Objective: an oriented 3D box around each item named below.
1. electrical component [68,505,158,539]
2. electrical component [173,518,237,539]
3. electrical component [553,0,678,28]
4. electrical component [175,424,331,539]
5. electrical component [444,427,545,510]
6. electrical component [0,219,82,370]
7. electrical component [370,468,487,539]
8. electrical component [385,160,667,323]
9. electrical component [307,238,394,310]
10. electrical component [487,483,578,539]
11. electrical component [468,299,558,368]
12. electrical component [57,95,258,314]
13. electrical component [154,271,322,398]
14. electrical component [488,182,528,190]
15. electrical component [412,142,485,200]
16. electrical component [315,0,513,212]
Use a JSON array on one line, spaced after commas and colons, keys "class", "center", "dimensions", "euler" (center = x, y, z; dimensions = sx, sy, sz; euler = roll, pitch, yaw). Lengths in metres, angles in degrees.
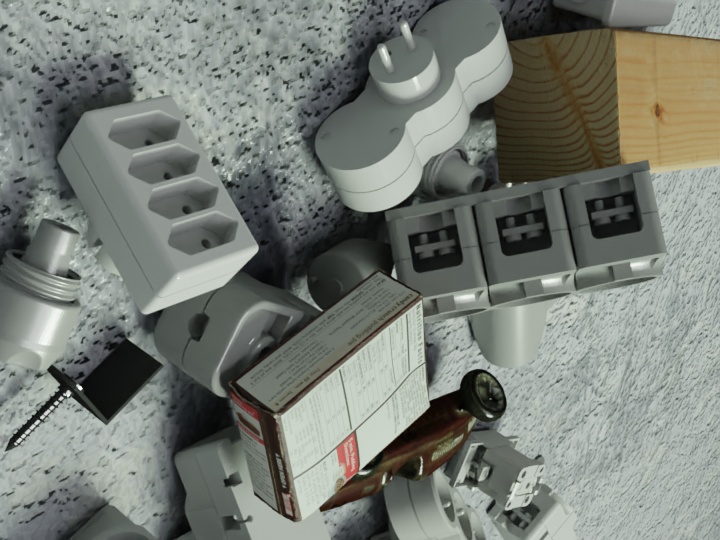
[{"class": "electrical component", "center": [-0.152, 0.206, 0.553], "dimensions": [0.150, 0.089, 0.061], "euler": [-43, 141, -24]}, {"class": "electrical component", "center": [-0.083, 0.171, 0.658], "dimensions": [0.078, 0.040, 0.040], "euler": [-20, 128, -43]}, {"class": "electrical component", "center": [0.178, -0.211, 0.715], "dimensions": [0.100, 0.048, 0.099], "euler": [-15, 124, -46]}, {"class": "electrical component", "center": [-0.063, 0.136, 0.619], "dimensions": [0.050, 0.056, 0.089], "euler": [-22, 91, -42]}, {"class": "electrical component", "center": [0.112, 0.162, 0.877], "dimensions": [0.081, 0.064, 0.042], "euler": [6, 108, -52]}, {"class": "electrical component", "center": [-0.142, 0.009, 0.470], "dimensions": [0.043, 0.043, 0.062], "euler": [18, 97, -55]}, {"class": "electrical component", "center": [0.045, 0.201, 0.830], "dimensions": [0.074, 0.052, 0.138], "euler": [-20, 142, 13]}, {"class": "electrical component", "center": [0.097, -0.012, 0.639], "dimensions": [0.089, 0.150, 0.061], "euler": [45, 35, -81]}, {"class": "electrical component", "center": [0.000, 0.000, 0.646], "dimensions": [0.078, 0.040, 0.040], "euler": [-34, 139, -59]}, {"class": "electrical component", "center": [0.163, 0.234, 0.998], "dimensions": [0.055, 0.050, 0.089], "euler": [-47, 143, -12]}, {"class": "electrical component", "center": [0.123, 0.022, 0.809], "dimensions": [0.079, 0.044, 0.077], "euler": [-37, 139, -30]}, {"class": "electrical component", "center": [-0.099, -0.021, 0.485], "dimensions": [0.047, 0.083, 0.076], "euler": [-22, 167, -42]}, {"class": "electrical component", "center": [-0.060, 0.035, 0.576], "dimensions": [0.095, 0.059, 0.053], "euler": [21, 96, -55]}, {"class": "electrical component", "center": [0.104, -0.036, 0.740], "dimensions": [0.138, 0.052, 0.073], "euler": [-26, 132, -40]}, {"class": "electrical component", "center": [0.045, -0.062, 0.639], "dimensions": [0.043, 0.062, 0.043], "euler": [-31, 135, -37]}, {"class": "electrical component", "center": [0.028, -0.104, 0.597], "dimensions": [0.138, 0.052, 0.073], "euler": [-49, 143, -17]}]
